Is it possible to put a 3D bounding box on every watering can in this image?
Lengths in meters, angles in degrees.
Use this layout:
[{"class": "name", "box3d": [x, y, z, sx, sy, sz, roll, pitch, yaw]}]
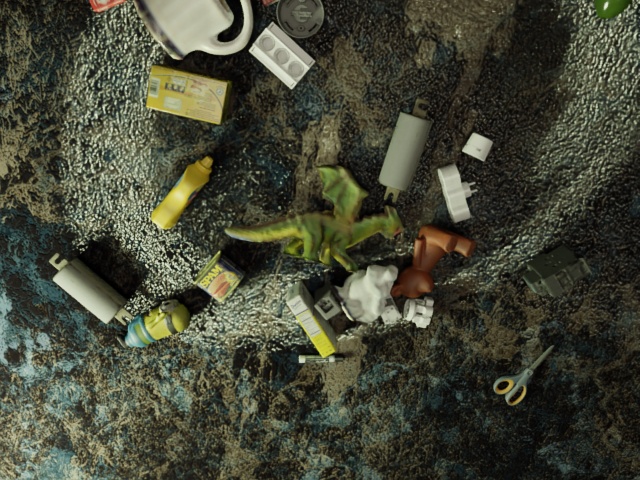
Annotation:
[{"class": "watering can", "box3d": [-0.291, -0.530, 1.069, 0.223, 0.105, 0.344, -32, 104, 10]}]

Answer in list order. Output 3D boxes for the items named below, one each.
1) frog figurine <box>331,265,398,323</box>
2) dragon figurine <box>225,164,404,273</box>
[{"class": "frog figurine", "box3d": [0.125, 0.117, 1.236, 0.159, 0.140, 0.121, -37, 118, 8]}, {"class": "dragon figurine", "box3d": [0.004, -0.062, 1.222, 0.410, 0.122, 0.243, 18, 89, -6]}]
